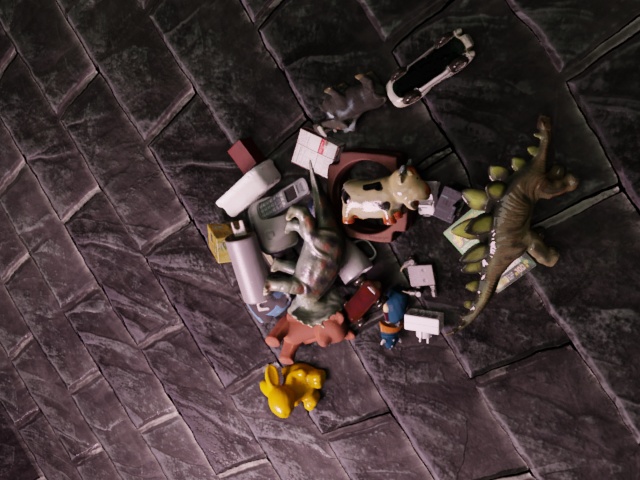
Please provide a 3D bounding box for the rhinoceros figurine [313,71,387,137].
[{"bbox_3d":[0.064,-0.301,1.210,0.190,0.073,0.112,-24,99,32],"label":"rhinoceros figurine"}]

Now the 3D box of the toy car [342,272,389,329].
[{"bbox_3d":[0.103,0.149,1.309,0.089,0.053,0.202,43,149,10],"label":"toy car"}]

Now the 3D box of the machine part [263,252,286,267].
[{"bbox_3d":[-0.106,0.018,1.417,0.139,0.039,0.084,-42,75,33],"label":"machine part"}]

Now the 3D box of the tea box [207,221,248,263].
[{"bbox_3d":[-0.233,0.002,1.395,0.098,0.170,0.068,-7,107,-16],"label":"tea box"}]

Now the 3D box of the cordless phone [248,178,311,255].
[{"bbox_3d":[-0.079,-0.057,1.315,0.184,0.088,0.146,-31,68,30],"label":"cordless phone"}]

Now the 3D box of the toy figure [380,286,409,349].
[{"bbox_3d":[0.178,0.189,1.300,0.064,0.058,0.154,10,109,0],"label":"toy figure"}]

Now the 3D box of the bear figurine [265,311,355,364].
[{"bbox_3d":[-0.020,0.249,1.393,0.196,0.132,0.120,0,134,32],"label":"bear figurine"}]

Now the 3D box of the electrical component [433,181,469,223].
[{"bbox_3d":[0.274,-0.076,1.133,0.048,0.119,0.074,27,119,19],"label":"electrical component"}]

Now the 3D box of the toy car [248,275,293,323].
[{"bbox_3d":[-0.122,0.140,1.422,0.109,0.103,0.161,53,131,4],"label":"toy car"}]

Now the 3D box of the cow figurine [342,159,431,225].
[{"bbox_3d":[0.137,-0.099,1.125,0.195,0.085,0.127,1,112,29],"label":"cow figurine"}]

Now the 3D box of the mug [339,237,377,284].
[{"bbox_3d":[0.076,0.035,1.302,0.109,0.081,0.107,-38,81,7],"label":"mug"}]

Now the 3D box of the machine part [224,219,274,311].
[{"bbox_3d":[-0.171,0.065,1.298,0.079,0.079,0.243,-2,113,29],"label":"machine part"}]

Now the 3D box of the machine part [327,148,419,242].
[{"bbox_3d":[0.121,-0.105,1.227,0.202,0.087,0.200,9,110,24],"label":"machine part"}]

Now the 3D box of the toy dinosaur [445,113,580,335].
[{"bbox_3d":[0.366,-0.016,1.062,0.199,0.105,0.470,8,104,-7],"label":"toy dinosaur"}]

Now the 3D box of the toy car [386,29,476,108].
[{"bbox_3d":[0.226,-0.352,1.112,0.202,0.056,0.073,-31,82,31],"label":"toy car"}]

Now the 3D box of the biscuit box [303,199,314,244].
[{"bbox_3d":[-0.003,-0.004,1.338,0.059,0.063,0.202,16,113,23],"label":"biscuit box"}]

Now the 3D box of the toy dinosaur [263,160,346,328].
[{"bbox_3d":[-0.008,0.038,1.236,0.192,0.131,0.404,18,110,-4],"label":"toy dinosaur"}]

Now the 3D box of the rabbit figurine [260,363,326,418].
[{"bbox_3d":[-0.083,0.399,1.442,0.162,0.173,0.121,31,122,12],"label":"rabbit figurine"}]

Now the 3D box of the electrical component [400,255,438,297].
[{"bbox_3d":[0.231,0.086,1.249,0.078,0.045,0.102,1,106,30],"label":"electrical component"}]
